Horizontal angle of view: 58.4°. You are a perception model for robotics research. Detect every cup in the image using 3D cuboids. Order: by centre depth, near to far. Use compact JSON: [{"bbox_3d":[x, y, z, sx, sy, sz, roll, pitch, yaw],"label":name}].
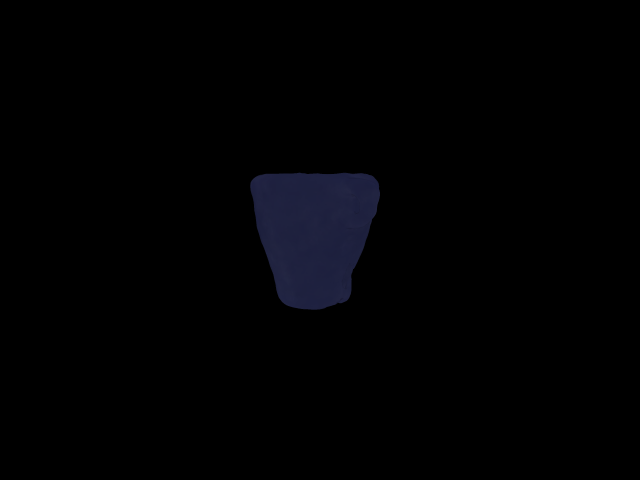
[{"bbox_3d":[0.004,0.001,0.400,0.092,0.095,0.117,-3,5,-31],"label":"cup"}]
